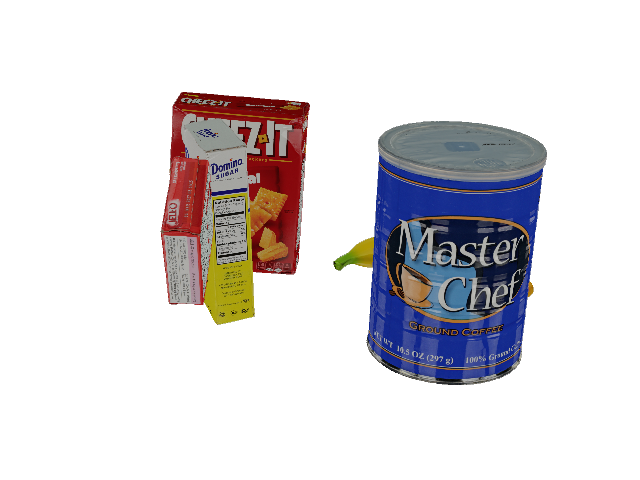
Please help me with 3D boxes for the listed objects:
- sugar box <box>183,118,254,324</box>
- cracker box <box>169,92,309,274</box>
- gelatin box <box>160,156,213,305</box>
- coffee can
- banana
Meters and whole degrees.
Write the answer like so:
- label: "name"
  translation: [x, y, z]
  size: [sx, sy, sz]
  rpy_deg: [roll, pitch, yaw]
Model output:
- label: "sugar box"
  translation: [-0.097, -0.019, 1.019]
  size: [0.048, 0.176, 0.093]
  rpy_deg: [-12, 25, -17]
- label: "cracker box"
  translation: [-0.103, -0.068, 1.335]
  size: [0.164, 0.214, 0.072]
  rpy_deg: [5, 22, 2]
- label: "gelatin box"
  translation: [-0.099, -0.006, 0.794]
  size: [0.030, 0.073, 0.089]
  rpy_deg: [3, -39, 0]
- label: "coffee can"
  translation: [0.084, 0.005, 0.677]
  size: [0.103, 0.140, 0.103]
  rpy_deg: [2, 22, -1]
- label: "banana"
  translation: [0.116, 0.024, 1.075]
  size: [0.198, 0.037, 0.069]
  rpy_deg: [6, 43, 12]
